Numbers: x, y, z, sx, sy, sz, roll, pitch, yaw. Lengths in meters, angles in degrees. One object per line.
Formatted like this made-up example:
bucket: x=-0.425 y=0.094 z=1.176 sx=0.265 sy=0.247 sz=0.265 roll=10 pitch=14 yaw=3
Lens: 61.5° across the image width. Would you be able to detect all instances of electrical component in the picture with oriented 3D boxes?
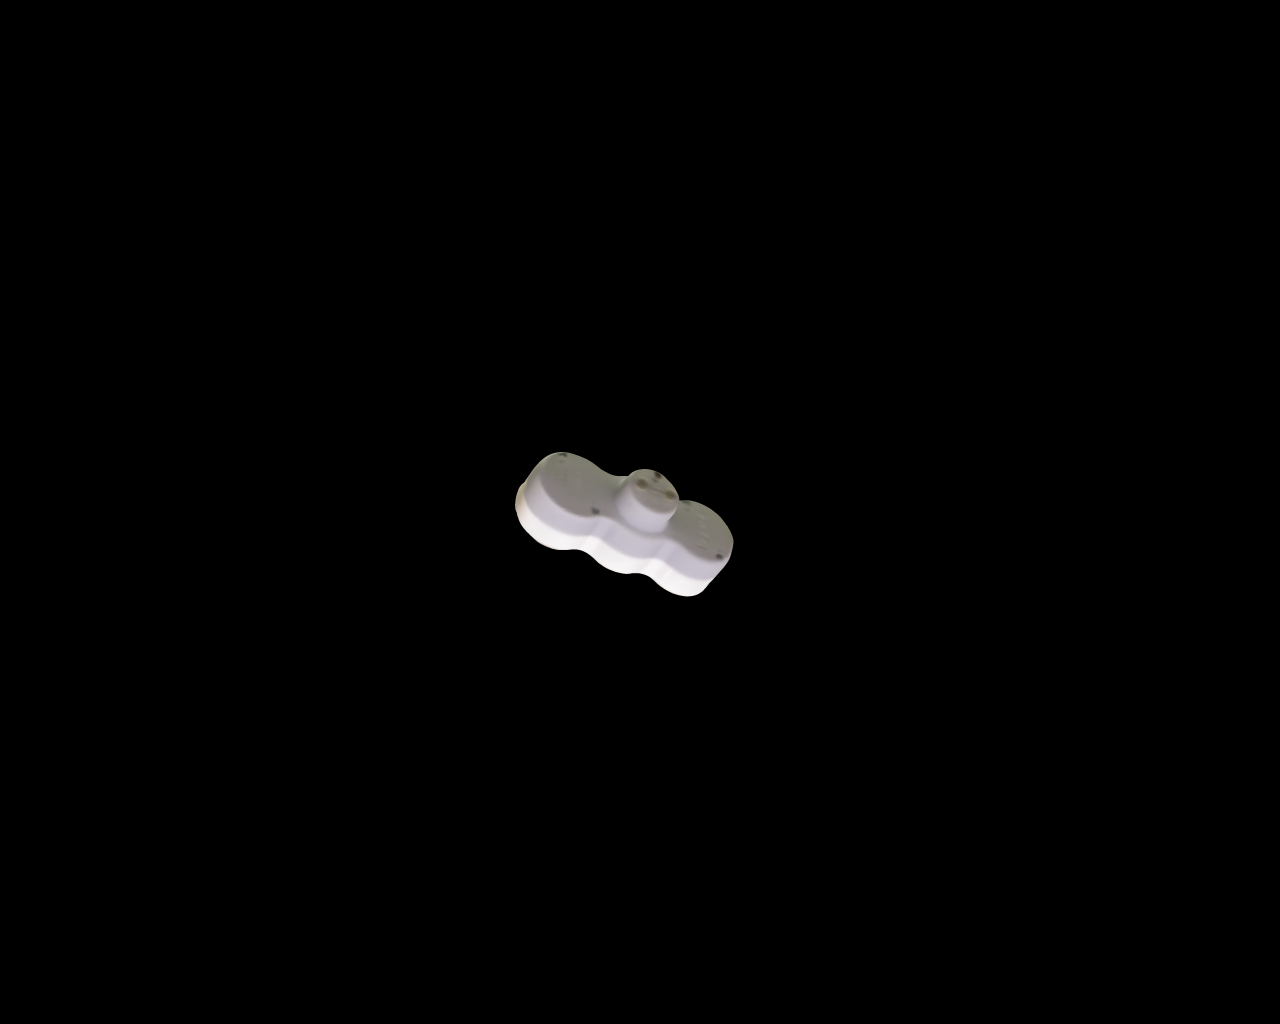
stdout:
electrical component: x=0.001 y=-0.003 z=0.650 sx=0.138 sy=0.052 sz=0.073 roll=22 pitch=-48 yaw=-21
